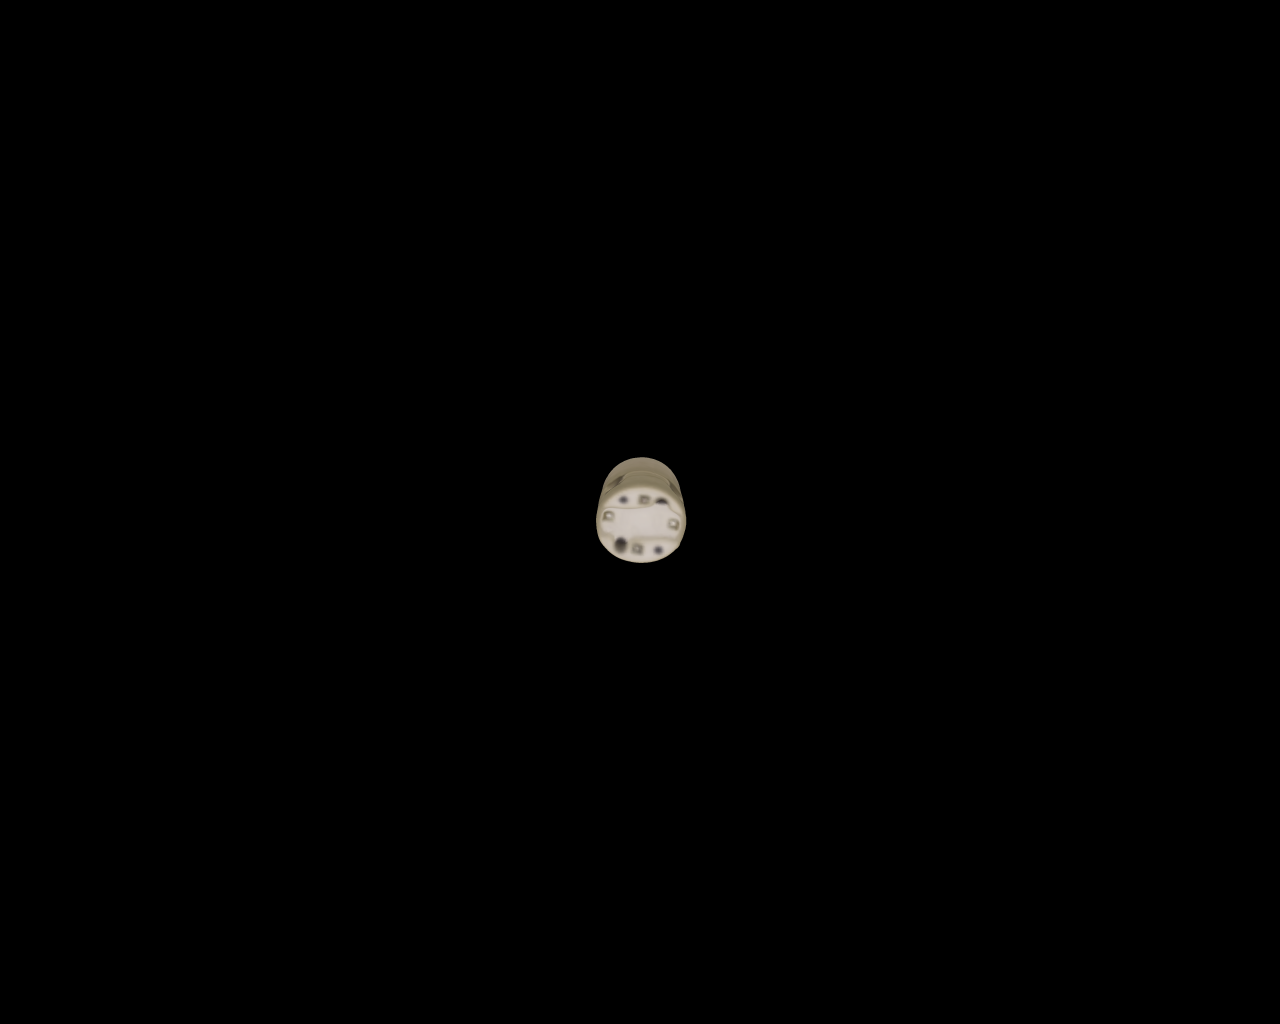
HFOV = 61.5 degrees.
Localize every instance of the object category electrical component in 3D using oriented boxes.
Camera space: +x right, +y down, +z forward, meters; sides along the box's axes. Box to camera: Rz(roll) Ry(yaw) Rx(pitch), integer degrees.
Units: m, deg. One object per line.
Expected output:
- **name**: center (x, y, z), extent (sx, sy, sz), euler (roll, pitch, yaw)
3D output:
- **electrical component**: center (0.001, -0.003, 0.650), extent (0.055, 0.055, 0.047), euler (0, 28, 0)
